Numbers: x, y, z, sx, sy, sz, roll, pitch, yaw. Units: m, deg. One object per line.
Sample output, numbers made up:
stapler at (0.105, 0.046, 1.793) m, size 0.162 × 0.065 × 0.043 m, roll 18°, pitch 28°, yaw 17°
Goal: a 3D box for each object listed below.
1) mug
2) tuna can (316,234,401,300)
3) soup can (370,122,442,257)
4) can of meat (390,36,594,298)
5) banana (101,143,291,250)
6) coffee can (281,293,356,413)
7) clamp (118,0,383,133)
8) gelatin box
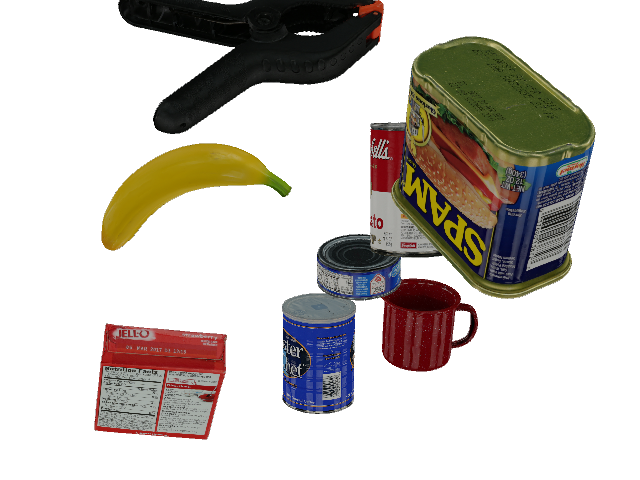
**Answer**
mug at (0.126, 0.100, 1.250) m, size 0.117 × 0.081 × 0.093 m, roll -1°, pitch 22°, yaw -7°
tuna can at (0.039, 0.026, 1.073) m, size 0.086 × 0.034 × 0.086 m, roll -1°, pitch 26°, yaw 0°
soup can at (0.073, -0.042, 0.848) m, size 0.068 × 0.102 × 0.068 m, roll 0°, pitch 9°, yaw 0°
can of meat at (0.081, -0.037, 0.514) m, size 0.057 × 0.084 × 0.102 m, roll -19°, pitch 47°, yaw -22°
banana at (-0.123, -0.041, 0.908) m, size 0.198 × 0.069 × 0.037 m, roll -15°, pitch 16°, yaw 29°
coffee can at (-0.002, 0.156, 1.490) m, size 0.103 × 0.140 × 0.103 m, roll 0°, pitch 17°, yaw 0°
clamp at (-0.040, -0.119, 0.678) m, size 0.171 × 0.120 × 0.039 m, roll -7°, pitch -31°, yaw -6°
gelatin box at (-0.099, 0.087, 0.655) m, size 0.073 × 0.030 × 0.089 m, roll 6°, pitch -39°, yaw -10°
